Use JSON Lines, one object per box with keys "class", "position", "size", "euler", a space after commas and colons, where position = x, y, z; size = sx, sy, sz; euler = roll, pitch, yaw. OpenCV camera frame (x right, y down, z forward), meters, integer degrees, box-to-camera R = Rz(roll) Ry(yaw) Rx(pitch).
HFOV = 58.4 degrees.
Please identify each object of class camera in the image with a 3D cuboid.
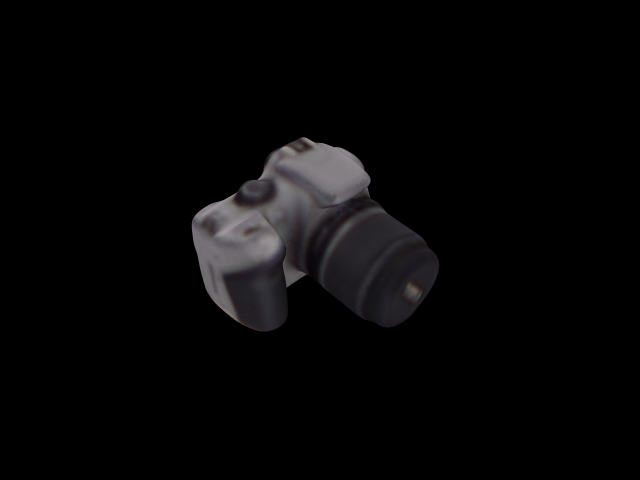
{"class": "camera", "position": [0.004, 0.001, 0.400], "size": [0.143, 0.101, 0.136], "euler": [-33, 54, -29]}
